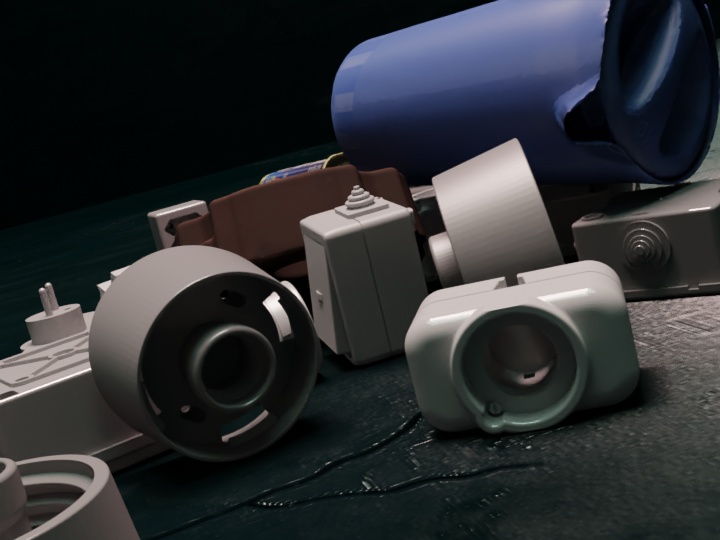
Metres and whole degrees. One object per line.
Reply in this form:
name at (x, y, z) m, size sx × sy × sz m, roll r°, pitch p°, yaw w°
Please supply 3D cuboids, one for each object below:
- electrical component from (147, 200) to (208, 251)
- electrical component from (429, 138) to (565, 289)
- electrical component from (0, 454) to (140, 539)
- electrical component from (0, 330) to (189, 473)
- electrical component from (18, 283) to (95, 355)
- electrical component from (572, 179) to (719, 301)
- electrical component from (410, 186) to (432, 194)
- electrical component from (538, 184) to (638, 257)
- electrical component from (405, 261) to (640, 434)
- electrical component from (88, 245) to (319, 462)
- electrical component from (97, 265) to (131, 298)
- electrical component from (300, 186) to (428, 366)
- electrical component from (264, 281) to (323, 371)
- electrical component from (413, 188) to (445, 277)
electrical component at (-0.160, -0.018, 0.977) m, size 0.047 × 0.083 × 0.076 m, roll -18°, pitch 11°, yaw -20°
electrical component at (0.070, -0.007, 0.559) m, size 0.060 × 0.108 × 0.108 m, roll -19°, pitch 10°, yaw 8°
electrical component at (-0.129, 0.100, 0.368) m, size 0.108 × 0.060 × 0.108 m, roll -14°, pitch 11°, yaw 3°
electrical component at (-0.149, 0.070, 0.569) m, size 0.109 × 0.056 × 0.109 m, roll -20°, pitch 12°, yaw -30°
electrical component at (-0.201, 0.045, 0.720) m, size 0.052 × 0.073 × 0.138 m, roll -14°, pitch 10°, yaw -2°
electrical component at (0.180, -0.019, 0.624) m, size 0.100 × 0.048 × 0.100 m, roll -7°, pitch 13°, yaw 36°
electrical component at (0.109, -0.103, 1.006) m, size 0.060 × 0.105 × 0.186 m, roll -7°, pitch 13°, yaw 37°
electrical component at (0.140, -0.064, 0.772) m, size 0.109 × 0.056 × 0.108 m, roll -9°, pitch 43°, yaw 28°
electrical component at (0.071, 0.034, 0.470) m, size 0.095 × 0.053 × 0.059 m, roll -12°, pitch 11°, yaw 13°
electrical component at (-0.072, 0.040, 0.512) m, size 0.099 × 0.099 × 0.064 m, roll -19°, pitch 18°, yaw -25°
electrical component at (-0.132, 0.036, 0.685) m, size 0.064 × 0.081 × 0.042 m, roll 31°, pitch 40°, yaw 34°
electrical component at (0.000, 0.000, 0.625) m, size 0.061 × 0.096 × 0.062 m, roll -17°, pitch 15°, yaw -13°
electrical component at (-0.054, 0.040, 0.610) m, size 0.047 × 0.055 × 0.055 m, roll -21°, pitch 12°, yaw -18°
electrical component at (0.069, -0.035, 0.836) m, size 0.089 × 0.055 × 0.050 m, roll -21°, pitch 12°, yaw -34°
